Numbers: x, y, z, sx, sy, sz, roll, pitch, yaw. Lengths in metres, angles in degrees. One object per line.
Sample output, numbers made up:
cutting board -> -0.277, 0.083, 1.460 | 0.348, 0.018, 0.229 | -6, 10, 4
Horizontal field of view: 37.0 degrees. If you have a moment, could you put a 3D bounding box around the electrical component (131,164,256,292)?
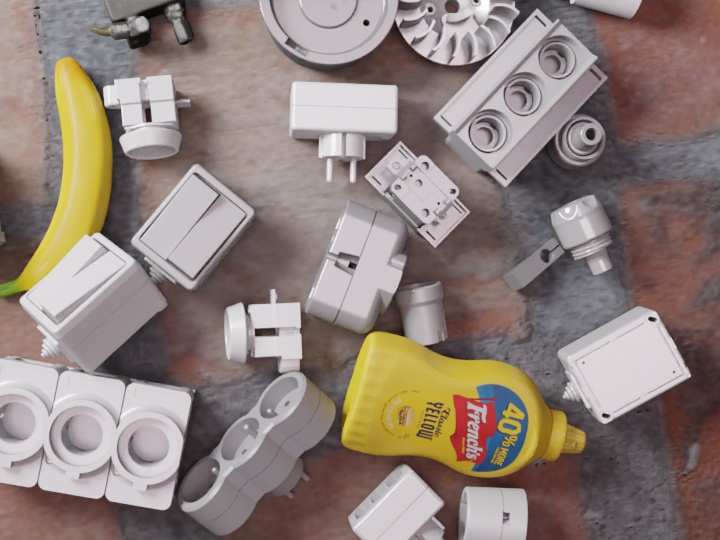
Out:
electrical component -> -0.133, -0.027, 0.838 | 0.062, 0.061, 0.096 | 39, 85, -3

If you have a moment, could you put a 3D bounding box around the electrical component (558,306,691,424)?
electrical component -> 0.206, 0.078, 0.871 | 0.096, 0.061, 0.061 | -29, 91, 2

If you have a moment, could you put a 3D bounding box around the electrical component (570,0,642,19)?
electrical component -> 0.190, -0.238, 0.884 | 0.081, 0.043, 0.043 | 14, 87, -5

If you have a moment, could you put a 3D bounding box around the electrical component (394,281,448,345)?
electrical component -> 0.050, 0.035, 0.865 | 0.040, 0.040, 0.046 | -11, 95, -6

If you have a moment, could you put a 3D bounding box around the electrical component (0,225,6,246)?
electrical component -> -0.313, -0.048, 0.820 | 0.061, 0.062, 0.096 | -10, 89, -6

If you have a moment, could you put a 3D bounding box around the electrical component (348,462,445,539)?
electrical component -> 0.041, 0.205, 0.855 | 0.066, 0.047, 0.076 | -45, 93, -5

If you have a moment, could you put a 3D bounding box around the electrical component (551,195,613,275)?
electrical component -> 0.186, -0.027, 0.878 | 0.043, 0.043, 0.062 | -26, 92, -6

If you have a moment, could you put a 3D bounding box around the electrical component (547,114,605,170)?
electrical component -> 0.178, -0.105, 0.870 | 0.043, 0.062, 0.043 | 0, 88, -6

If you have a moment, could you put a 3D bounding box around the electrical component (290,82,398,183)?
electrical component -> -0.014, -0.107, 0.858 | 0.083, 0.047, 0.075 | 1, 88, -6

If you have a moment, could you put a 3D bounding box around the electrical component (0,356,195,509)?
electrical component -> -0.210, 0.124, 0.825 | 0.150, 0.062, 0.089 | 11, 87, -5

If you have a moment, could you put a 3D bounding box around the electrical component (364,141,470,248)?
electrical component -> 0.047, -0.061, 0.855 | 0.081, 0.064, 0.042 | 44, 86, -3

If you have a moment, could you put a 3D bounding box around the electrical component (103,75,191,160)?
electrical component -> -0.166, -0.119, 0.846 | 0.066, 0.048, 0.055 | -6, 81, -6

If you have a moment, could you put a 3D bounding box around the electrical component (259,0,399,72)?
electrical component -> -0.026, -0.210, 0.853 | 0.108, 0.060, 0.108 | 0, 89, -6

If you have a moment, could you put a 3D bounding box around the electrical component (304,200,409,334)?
electrical component -> 0.000, 0.000, 0.853 | 0.059, 0.054, 0.095 | 21, 86, -5

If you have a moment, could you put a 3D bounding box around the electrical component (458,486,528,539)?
electrical component -> 0.105, 0.200, 0.859 | 0.047, 0.055, 0.055 | 6, 88, -1

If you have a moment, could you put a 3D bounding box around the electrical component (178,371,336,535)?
electrical component -> -0.070, 0.153, 0.845 | 0.138, 0.052, 0.073 | -47, 119, -4

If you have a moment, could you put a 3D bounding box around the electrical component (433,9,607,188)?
electrical component -> 0.126, -0.136, 0.865 | 0.079, 0.063, 0.121 | 44, 85, -3

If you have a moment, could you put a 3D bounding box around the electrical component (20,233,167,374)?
electrical component -> -0.207, 0.026, 0.809 | 0.096, 0.062, 0.061 | -44, 137, -16

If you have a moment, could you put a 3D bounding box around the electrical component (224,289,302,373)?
electrical component -> -0.077, 0.049, 0.850 | 0.055, 0.048, 0.066 | -2, 88, -13
